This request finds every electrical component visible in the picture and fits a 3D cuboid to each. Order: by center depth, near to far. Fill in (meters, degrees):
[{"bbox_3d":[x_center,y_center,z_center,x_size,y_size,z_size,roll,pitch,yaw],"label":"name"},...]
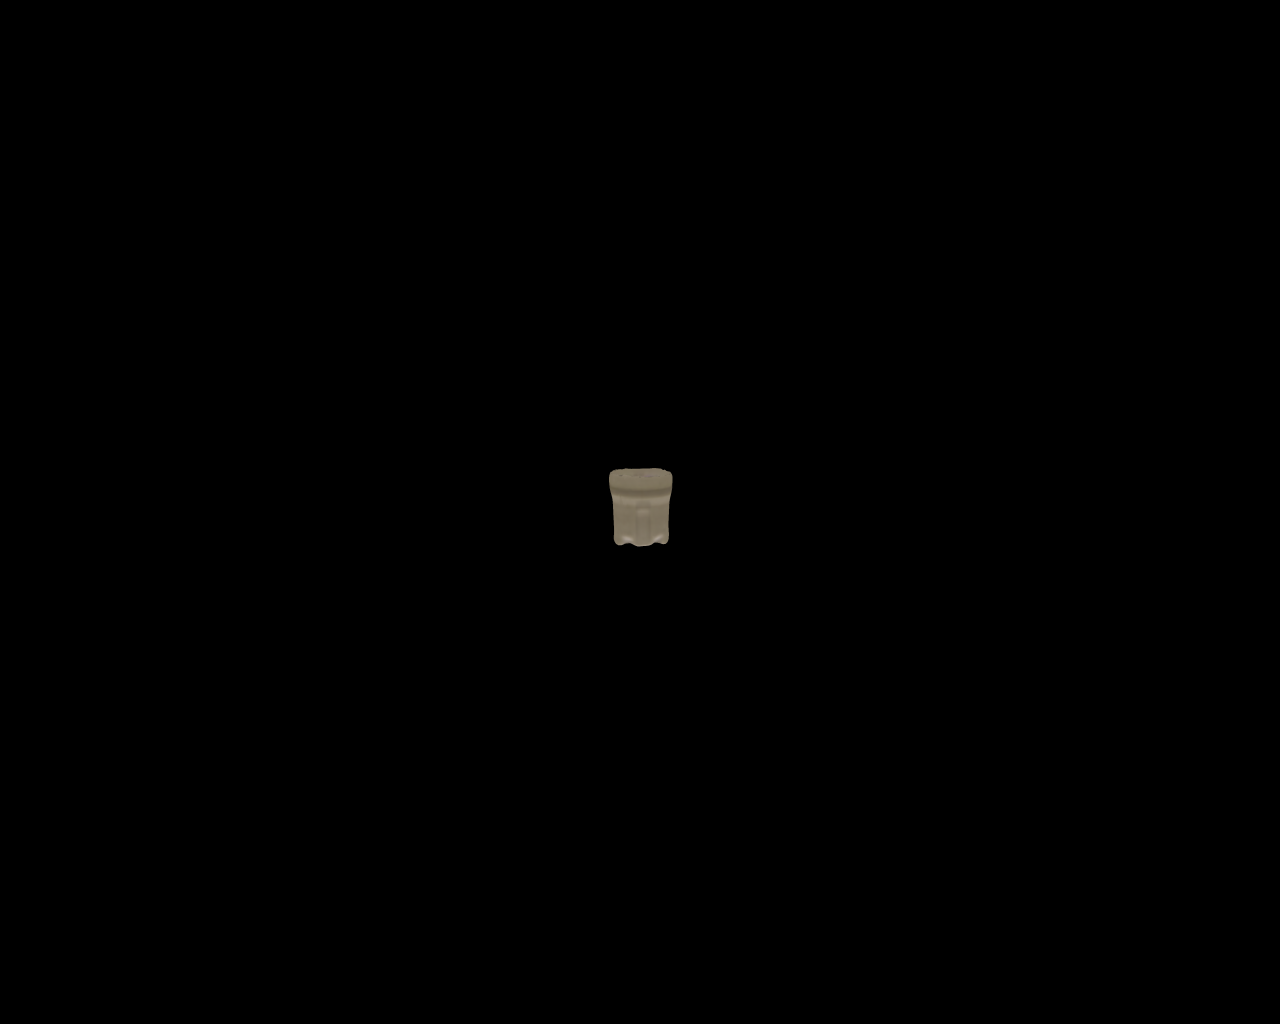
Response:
[{"bbox_3d":[0.001,-0.003,0.650,0.040,0.046,0.040,0,11,0],"label":"electrical component"}]
